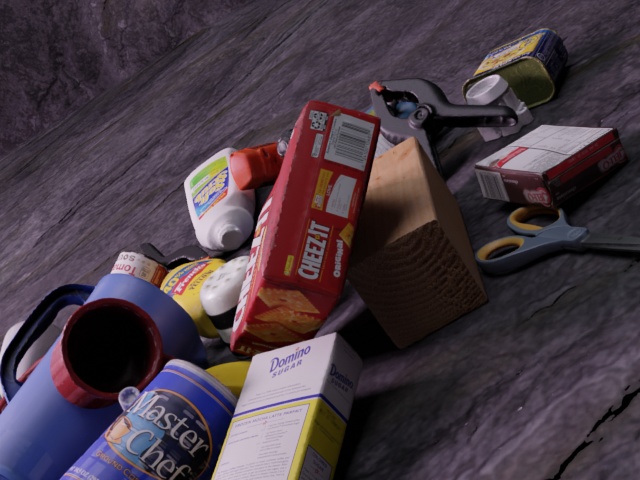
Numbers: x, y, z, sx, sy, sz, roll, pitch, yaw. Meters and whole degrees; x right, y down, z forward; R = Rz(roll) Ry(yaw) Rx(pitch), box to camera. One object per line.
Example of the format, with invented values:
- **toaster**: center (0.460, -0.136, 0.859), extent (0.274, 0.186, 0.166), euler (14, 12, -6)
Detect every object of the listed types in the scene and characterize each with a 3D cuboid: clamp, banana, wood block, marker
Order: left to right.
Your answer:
- **marker**: center (-0.161, 0.169, 0.961), extent (0.020, 0.121, 0.020), euler (-1, 54, 2)
- **clamp**: center (-0.203, 0.045, 1.381), extent (0.210, 0.036, 0.164), euler (-19, 35, 36)
- **banana**: center (-0.070, 0.139, 0.968), extent (0.198, 0.037, 0.069), euler (-13, 35, 42)
- **wood block**: center (0.079, -0.004, 0.966), extent (0.090, 0.090, 0.206), euler (-31, 21, 13)
- **clamp**: center (0.123, -0.128, 1.126), extent (0.120, 0.039, 0.172), euler (-38, 57, -2)

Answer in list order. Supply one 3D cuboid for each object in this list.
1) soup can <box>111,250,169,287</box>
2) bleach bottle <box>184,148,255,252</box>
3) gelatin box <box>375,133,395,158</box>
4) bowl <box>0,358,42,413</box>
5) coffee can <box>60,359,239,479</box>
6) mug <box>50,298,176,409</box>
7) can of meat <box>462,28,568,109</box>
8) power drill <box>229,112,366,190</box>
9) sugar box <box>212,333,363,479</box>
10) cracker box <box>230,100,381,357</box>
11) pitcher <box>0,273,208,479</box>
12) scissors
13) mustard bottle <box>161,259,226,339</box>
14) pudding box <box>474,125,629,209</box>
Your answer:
- **soup can**: center (-0.231, 0.072, 1.288), extent (0.069, 0.068, 0.102), euler (-9, 52, 51)
- **bleach bottle**: center (-0.125, -0.047, 1.434), extent (0.102, 0.068, 0.251), euler (-36, 22, 3)
- **gelatin box**: center (0.064, -0.066, 1.159), extent (0.089, 0.073, 0.030), euler (-41, -23, -10)
- **bowl**: center (-0.294, 0.176, 1.220), extent (0.162, 0.055, 0.162), euler (-31, 21, 13)
- **coffee can**: center (-0.132, 0.183, 0.874), extent (0.140, 0.102, 0.103), euler (-47, 23, -28)
- **mug**: center (-0.189, 0.110, 0.983), extent (0.082, 0.117, 0.093), euler (142, 134, -58)
- **can of meat**: center (0.220, -0.185, 1.189), extent (0.102, 0.057, 0.083), euler (-19, 24, 37)
- **power drill**: center (-0.028, -0.111, 1.345), extent (0.184, 0.057, 0.188), euler (-15, 1, -45)
- **sugar box**: center (-0.029, 0.158, 0.811), extent (0.094, 0.048, 0.176), euler (-19, 34, 35)
- **cracker box**: center (-0.019, 0.002, 0.923), extent (0.214, 0.072, 0.164), euler (120, 164, -66)
- **pitcher**: center (-0.242, 0.155, 1.067), extent (0.149, 0.145, 0.242), euler (-9, 36, 46)
- **scissors**: center (0.190, 0.009, 0.861), extent (0.096, 0.016, 0.202), euler (-35, 18, -4)
- **mustard bottle**: center (-0.134, 0.061, 1.212), extent (0.096, 0.058, 0.192), euler (-44, 21, -20)
- **pudding box**: center (0.206, -0.068, 0.963), extent (0.090, 0.039, 0.114), euler (-30, 20, -18)
